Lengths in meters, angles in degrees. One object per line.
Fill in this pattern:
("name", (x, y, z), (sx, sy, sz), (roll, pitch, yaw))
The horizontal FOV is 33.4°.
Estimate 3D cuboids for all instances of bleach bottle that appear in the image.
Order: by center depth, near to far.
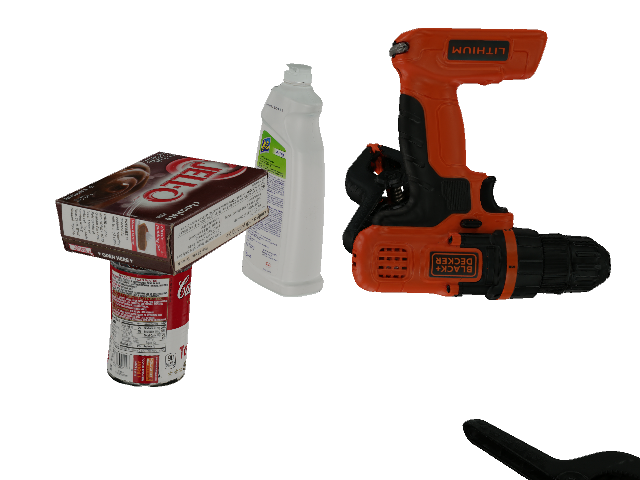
("bleach bottle", (-0.032, -0.070, 1.201), (0.067, 0.251, 0.103), (-8, 23, -40))

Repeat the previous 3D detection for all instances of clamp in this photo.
("clamp", (0.199, 0.217, 0.869), (0.210, 0.036, 0.164), (3, 37, 24))
("clamp", (0.077, -0.043, 0.969), (0.120, 0.039, 0.171), (-1, 33, -1))

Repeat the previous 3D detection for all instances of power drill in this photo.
("power drill", (0.116, -0.051, 0.744), (0.184, 0.188, 0.057), (1, 4, -7))

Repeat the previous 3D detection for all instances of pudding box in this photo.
("pudding box", (-0.099, -0.021, 0.688), (0.090, 0.039, 0.113), (10, 27, 27))

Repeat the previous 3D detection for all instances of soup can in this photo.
("soup can", (-0.143, 0.063, 0.890), (0.068, 0.102, 0.068), (5, 15, -1))
